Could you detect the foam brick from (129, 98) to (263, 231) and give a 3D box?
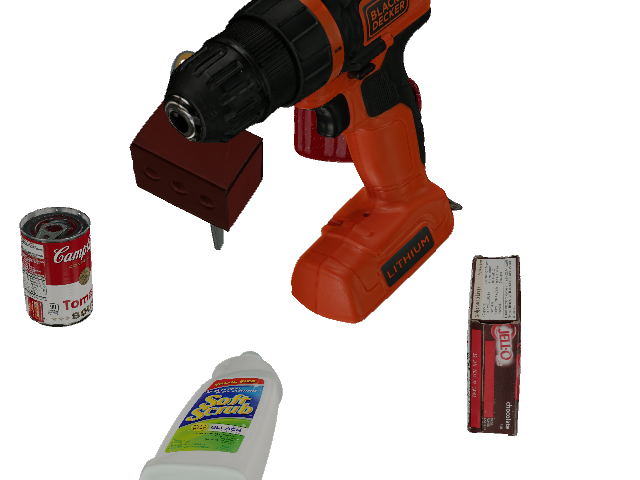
[{"bbox_3d":[-0.084,-0.054,0.734,0.078,0.051,0.053,26,-27,12],"label":"foam brick"}]

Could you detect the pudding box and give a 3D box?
[{"bbox_3d":[0.125,0.072,0.767,0.039,0.090,0.113,1,23,7],"label":"pudding box"}]

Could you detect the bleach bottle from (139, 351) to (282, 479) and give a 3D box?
[{"bbox_3d":[-0.095,0.176,1.027,0.102,0.068,0.250,0,21,5],"label":"bleach bottle"}]

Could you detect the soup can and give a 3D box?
[{"bbox_3d":[-0.263,0.027,1.067,0.068,0.102,0.068,3,29,-2],"label":"soup can"}]

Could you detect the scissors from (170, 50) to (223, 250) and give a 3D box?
[{"bbox_3d":[-0.094,-0.098,1.080,0.096,0.202,0.016,-18,-2,-24],"label":"scissors"}]

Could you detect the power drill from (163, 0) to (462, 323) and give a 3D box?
[{"bbox_3d":[0.008,-0.050,0.543,0.057,0.187,0.184,25,51,35],"label":"power drill"}]

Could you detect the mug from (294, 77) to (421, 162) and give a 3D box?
[{"bbox_3d":[0.030,-0.114,0.923,0.117,0.081,0.093,-2,16,-13],"label":"mug"}]
